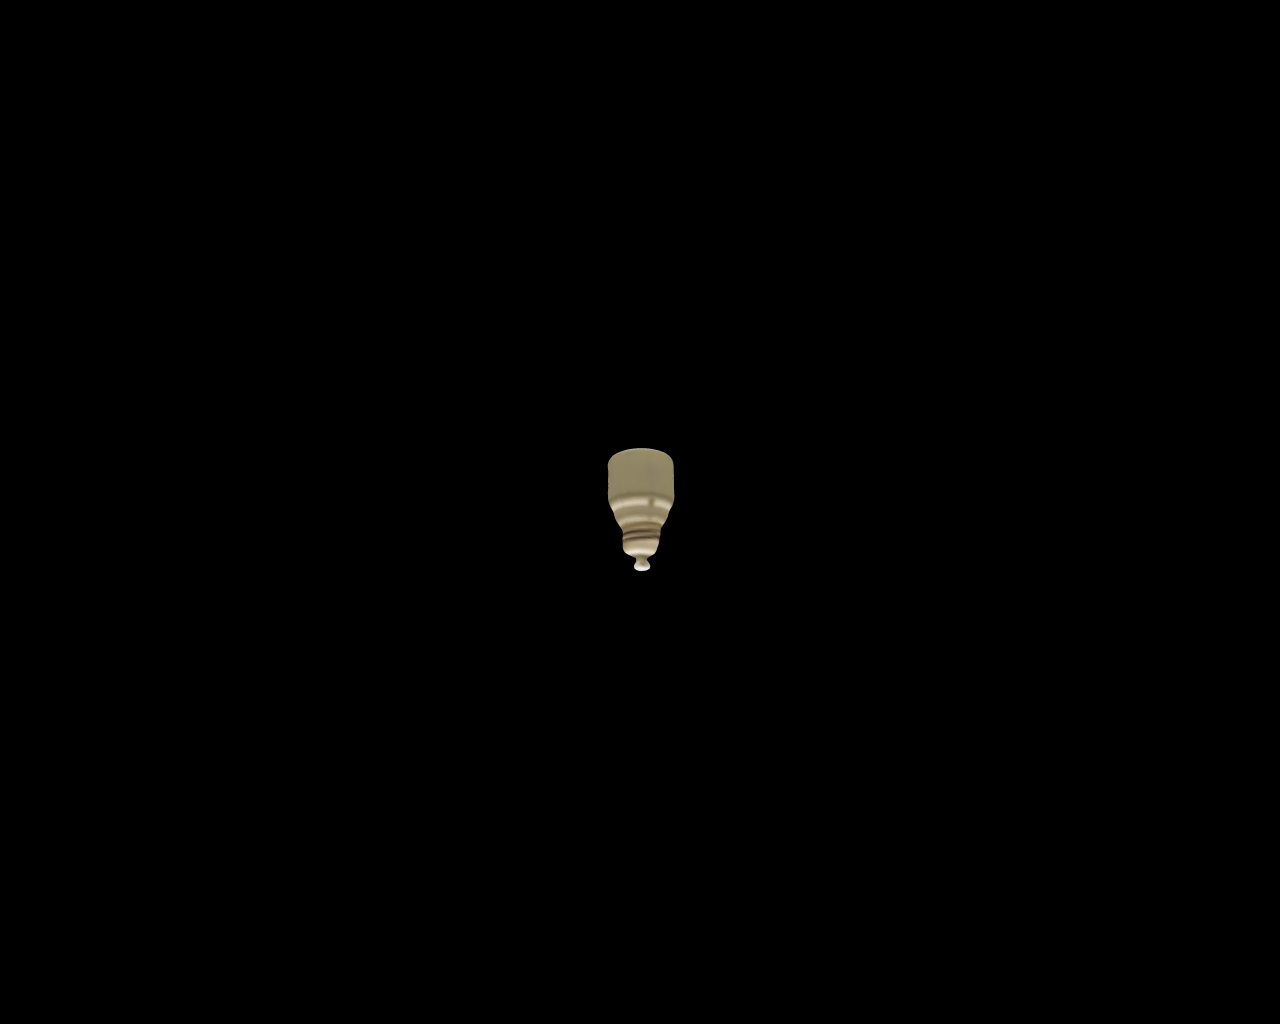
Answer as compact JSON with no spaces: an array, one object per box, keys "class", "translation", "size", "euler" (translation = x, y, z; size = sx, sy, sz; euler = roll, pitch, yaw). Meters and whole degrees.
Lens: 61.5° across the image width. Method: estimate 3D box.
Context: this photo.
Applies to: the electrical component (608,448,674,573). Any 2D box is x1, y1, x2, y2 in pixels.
[{"class":"electrical component","translation":[0.001,-0.003,0.650],"size":[0.040,0.078,0.040],"euler":[0,-16,0]}]
